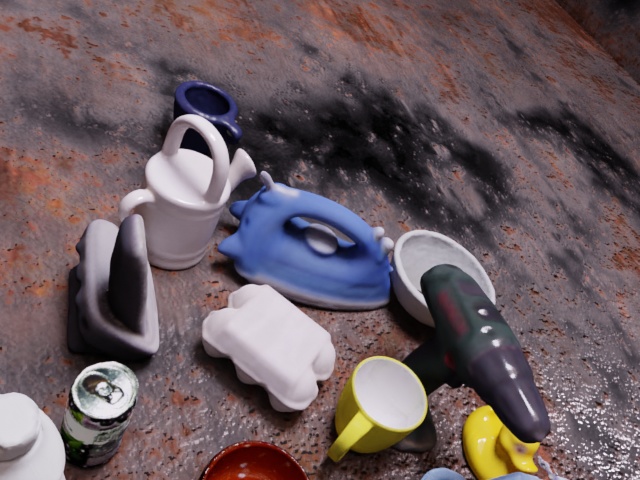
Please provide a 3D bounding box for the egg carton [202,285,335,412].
[{"bbox_3d":[-0.056,0.121,0.651,0.150,0.069,0.107,37,41,5],"label":"egg carton"}]

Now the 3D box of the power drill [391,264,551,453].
[{"bbox_3d":[0.145,0.152,0.641,0.076,0.208,0.229,10,46,-24],"label":"power drill"}]

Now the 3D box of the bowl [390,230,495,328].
[{"bbox_3d":[0.166,0.070,0.837,0.168,0.074,0.167,18,43,-17],"label":"bowl"}]

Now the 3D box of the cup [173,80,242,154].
[{"bbox_3d":[-0.167,-0.162,0.840,0.117,0.095,0.092,42,42,11],"label":"cup"}]

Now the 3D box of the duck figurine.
[{"bbox_3d":[0.226,0.245,0.695,0.078,0.086,0.104,8,46,-25],"label":"duck figurine"}]

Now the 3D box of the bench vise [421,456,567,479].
[{"bbox_3d":[0.105,0.262,0.499,0.208,0.219,0.121,2,49,-31],"label":"bench vise"}]

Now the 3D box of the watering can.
[{"bbox_3d":[-0.153,-0.066,0.677,0.101,0.194,0.173,33,41,1],"label":"watering can"}]

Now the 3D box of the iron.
[{"bbox_3d":[0.007,0.003,0.752,0.259,0.141,0.118,20,42,-14],"label":"iron"}]

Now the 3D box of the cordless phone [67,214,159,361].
[{"bbox_3d":[-0.194,0.022,0.573,0.094,0.185,0.147,2,49,-31],"label":"cordless phone"}]
